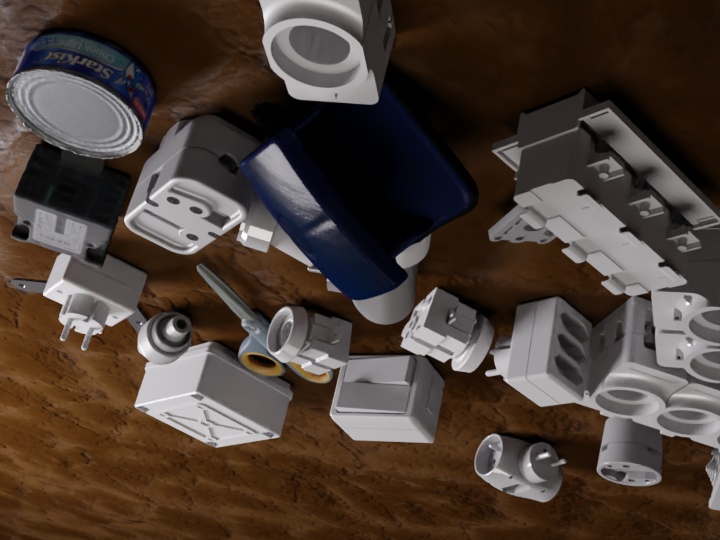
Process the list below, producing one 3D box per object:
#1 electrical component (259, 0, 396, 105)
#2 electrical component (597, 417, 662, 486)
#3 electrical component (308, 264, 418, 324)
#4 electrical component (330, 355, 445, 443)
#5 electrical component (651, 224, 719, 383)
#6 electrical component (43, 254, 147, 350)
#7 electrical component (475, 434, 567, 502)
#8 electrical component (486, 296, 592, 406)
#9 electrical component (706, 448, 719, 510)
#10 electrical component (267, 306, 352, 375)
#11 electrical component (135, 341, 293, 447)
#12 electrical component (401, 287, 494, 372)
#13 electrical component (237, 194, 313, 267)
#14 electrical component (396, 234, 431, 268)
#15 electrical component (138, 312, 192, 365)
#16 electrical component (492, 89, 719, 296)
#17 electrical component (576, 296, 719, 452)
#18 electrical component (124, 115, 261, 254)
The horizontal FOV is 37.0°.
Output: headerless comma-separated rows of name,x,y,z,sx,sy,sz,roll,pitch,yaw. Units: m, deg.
electrical component,-0.016,-0.127,0.537,0.050,0.055,0.089,6,151,13
electrical component,0.240,0.158,0.949,0.055,0.047,0.055,11,152,6
electrical component,0.000,0.000,0.772,0.079,0.043,0.077,9,151,8
electrical component,0.017,0.111,0.944,0.096,0.061,0.061,-2,148,27
electrical component,0.283,0.026,0.678,0.186,0.060,0.105,3,150,19
electrical component,-0.223,0.028,0.883,0.066,0.076,0.047,29,148,-26
electrical component,0.165,0.188,1.039,0.077,0.043,0.079,26,148,-23
electrical component,0.127,0.064,0.809,0.077,0.065,0.047,-15,140,42
electrical component,0.354,0.176,0.930,0.100,0.048,0.099,6,151,14
electrical component,-0.043,0.058,0.894,0.055,0.048,0.066,21,151,-30
electrical component,-0.141,0.123,1.040,0.109,0.056,0.109,-17,139,43
electrical component,0.069,0.048,0.828,0.055,0.048,0.066,27,149,-9
electrical component,-0.052,-0.031,0.736,0.055,0.045,0.045,17,151,-6
electrical component,0.026,-0.039,0.689,0.043,0.043,0.081,10,151,6
electrical component,-0.168,0.057,0.947,0.043,0.043,0.062,25,148,-21
electrical component,0.143,-0.039,0.619,0.079,0.063,0.121,-17,139,43
electrical component,0.246,0.085,0.799,0.150,0.061,0.089,18,151,-9
electrical component,-0.106,-0.057,0.697,0.054,0.059,0.095,28,148,-25
